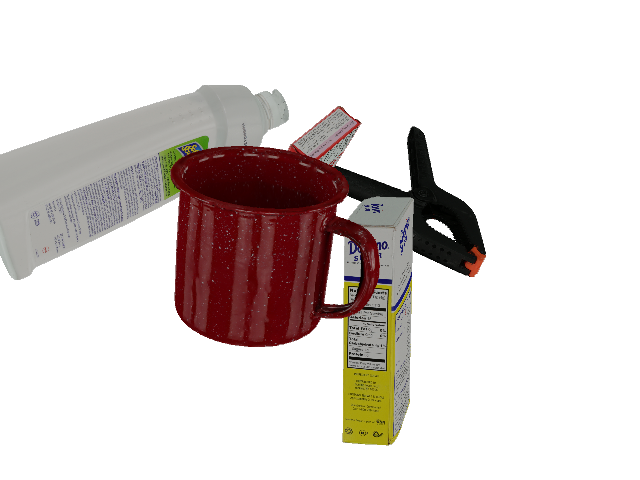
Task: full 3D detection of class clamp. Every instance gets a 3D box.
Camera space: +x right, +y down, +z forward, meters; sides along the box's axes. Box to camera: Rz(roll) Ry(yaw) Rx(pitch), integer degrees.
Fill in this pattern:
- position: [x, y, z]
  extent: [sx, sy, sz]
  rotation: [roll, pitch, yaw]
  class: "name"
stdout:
- position: [0.095, -0.039, 1.156]
  extent: [0.164, 0.210, 0.036]
  rotation: [-16, -37, -29]
  class: "clamp"

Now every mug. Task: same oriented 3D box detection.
- position: [-0.024, 0.006, 0.564]
  extent: [0.117, 0.081, 0.093]
  rotation: [15, 25, 17]
  class: "mug"

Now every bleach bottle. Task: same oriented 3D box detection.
- position: [-0.141, -0.059, 0.847]
  extent: [0.250, 0.068, 0.103]
  rotation: [-23, -29, -19]
  class: "bleach bottle"

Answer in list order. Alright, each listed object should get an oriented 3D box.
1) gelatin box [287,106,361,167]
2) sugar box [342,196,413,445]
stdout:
- position: [-0.008, -0.076, 0.989]
  extent: [0.089, 0.030, 0.073]
  rotation: [-45, -10, -44]
  class: "gelatin box"
- position: [0.045, 0.060, 0.831]
  extent: [0.048, 0.176, 0.093]
  rotation: [1, 15, 13]
  class: "sugar box"
